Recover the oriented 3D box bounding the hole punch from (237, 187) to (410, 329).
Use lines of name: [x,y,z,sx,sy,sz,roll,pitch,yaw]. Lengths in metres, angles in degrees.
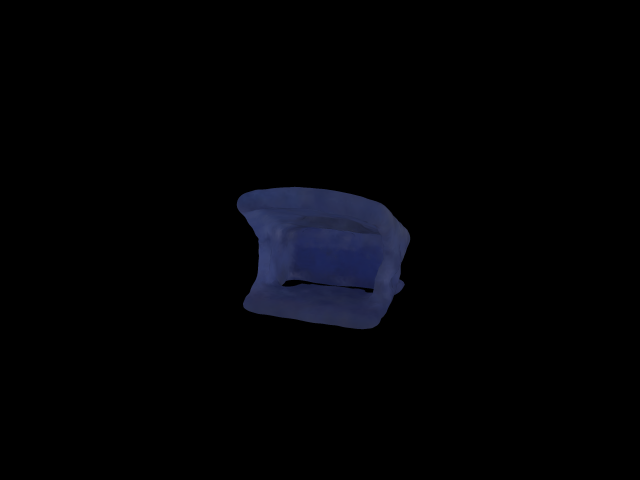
hole punch: [0.004,0.001,0.400,0.108,0.091,0.101,6,17,19]
